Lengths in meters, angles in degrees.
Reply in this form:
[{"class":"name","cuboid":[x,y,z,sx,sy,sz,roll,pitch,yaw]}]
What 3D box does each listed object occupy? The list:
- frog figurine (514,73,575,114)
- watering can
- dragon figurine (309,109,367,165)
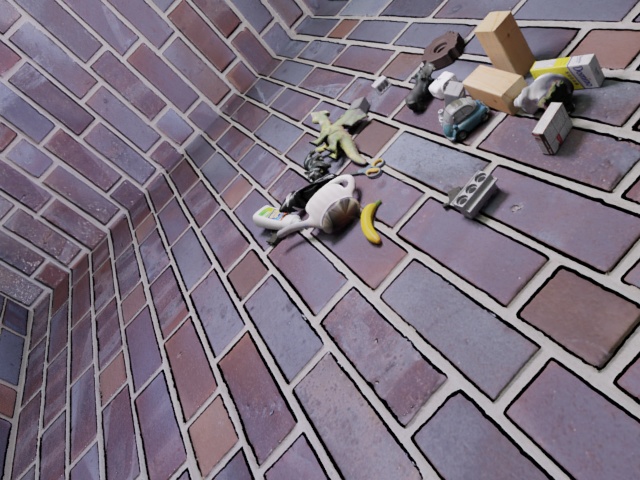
[{"class":"frog figurine","cuboid":[0.638,-0.420,1.478,0.138,0.120,0.162,-13,23,-9]},{"class":"watering can","cuboid":[0.006,-0.092,1.821,0.347,0.102,0.228,-44,34,1]},{"class":"dragon figurine","cuboid":[0.095,-0.440,2.081,0.414,0.120,0.244,27,79,39]}]
